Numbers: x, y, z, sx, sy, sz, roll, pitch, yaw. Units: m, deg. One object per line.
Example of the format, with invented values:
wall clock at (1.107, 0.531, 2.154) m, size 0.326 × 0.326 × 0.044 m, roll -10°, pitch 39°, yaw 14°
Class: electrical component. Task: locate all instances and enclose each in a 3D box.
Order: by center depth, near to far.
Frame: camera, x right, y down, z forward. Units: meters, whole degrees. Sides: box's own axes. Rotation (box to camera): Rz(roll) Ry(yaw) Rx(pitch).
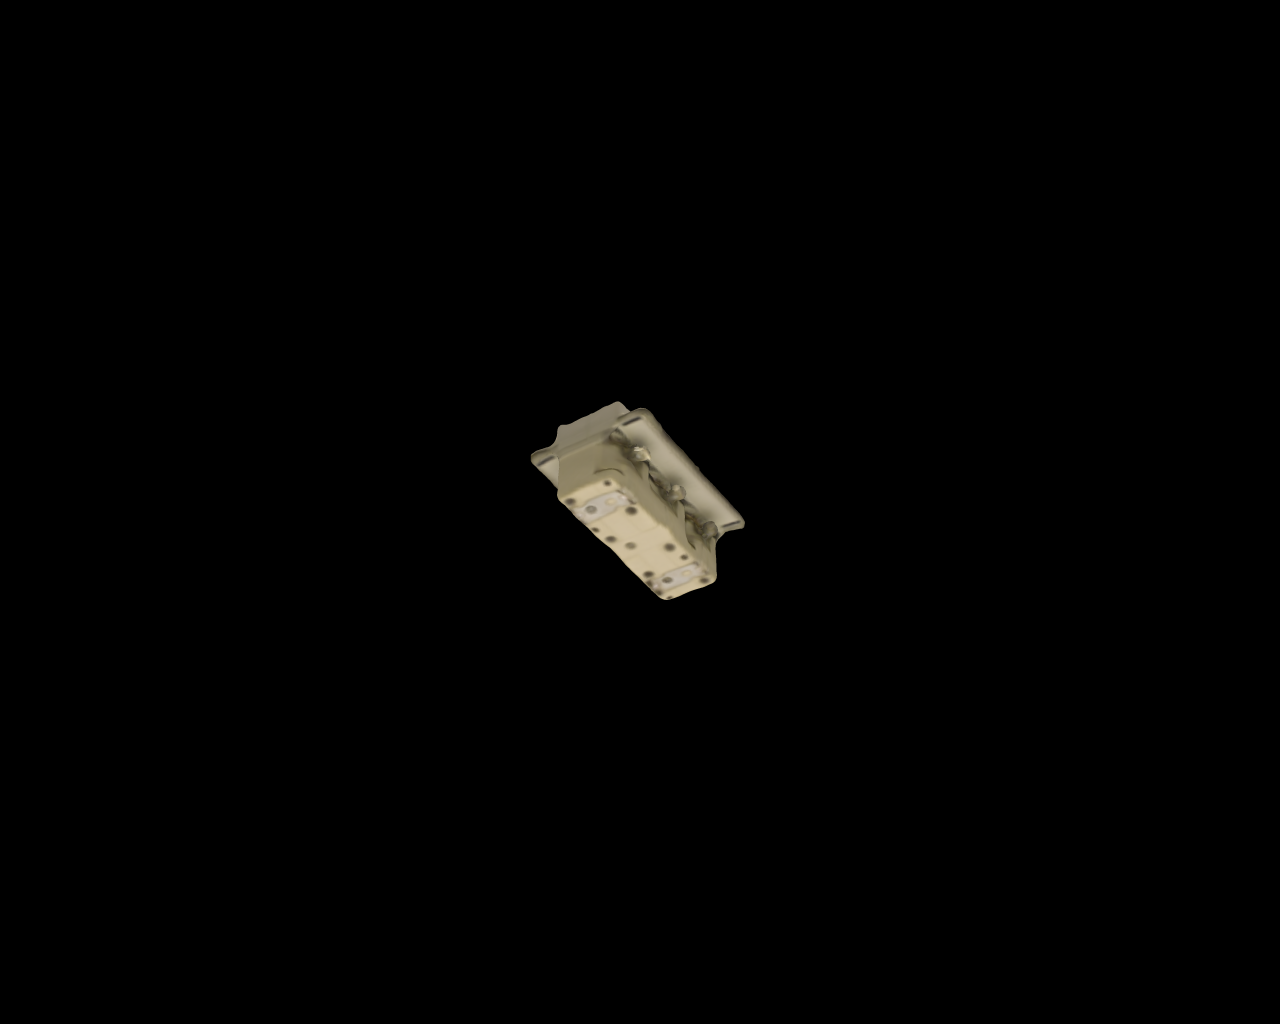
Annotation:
electrical component at (0.001, -0.003, 0.650) m, size 0.078 × 0.063 × 0.121 m, roll -22°, pitch -45°, yaw 24°
